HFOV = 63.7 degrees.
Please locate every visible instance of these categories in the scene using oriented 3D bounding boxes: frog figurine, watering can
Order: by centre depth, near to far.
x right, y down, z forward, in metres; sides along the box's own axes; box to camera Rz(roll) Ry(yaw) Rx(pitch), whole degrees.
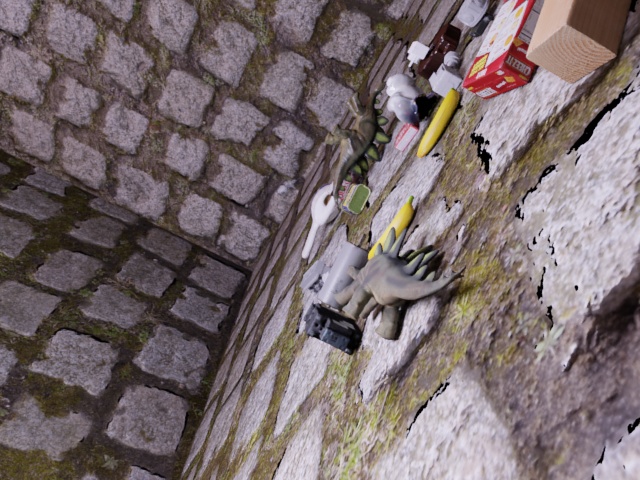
[{"bbox_3d":[0.241,-0.404,1.468,0.139,0.120,0.161,-32,50,-27],"label":"frog figurine"},{"bbox_3d":[0.006,-0.102,2.025,0.104,0.346,0.226,27,5,-9],"label":"watering can"}]
